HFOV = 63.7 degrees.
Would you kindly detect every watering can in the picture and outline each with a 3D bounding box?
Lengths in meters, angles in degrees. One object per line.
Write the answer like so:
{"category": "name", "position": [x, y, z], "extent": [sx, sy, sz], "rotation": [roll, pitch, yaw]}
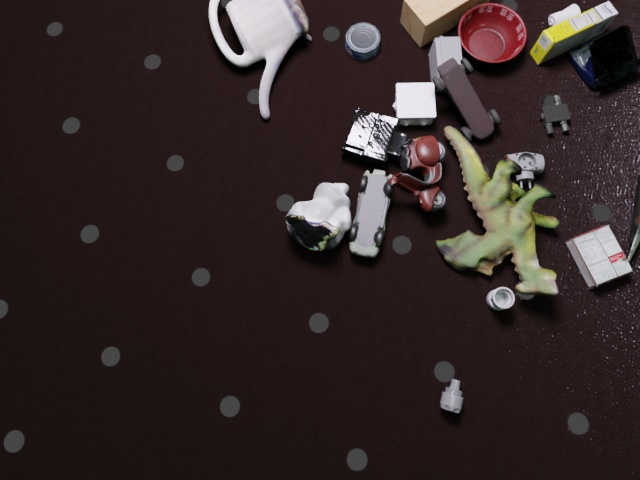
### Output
{"category": "watering can", "position": [-0.126, -0.479, 1.230], "extent": [0.224, 0.104, 0.348], "rotation": [-27, 87, 4]}

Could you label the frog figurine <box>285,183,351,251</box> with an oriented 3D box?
{"category": "frog figurine", "position": [0.003, -0.057, 1.128], "extent": [0.137, 0.120, 0.163], "rotation": [2, 37, 20]}

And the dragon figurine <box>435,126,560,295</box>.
{"category": "dragon figurine", "position": [0.353, -0.044, 1.107], "extent": [0.243, 0.121, 0.415], "rotation": [-45, 68, -1]}
